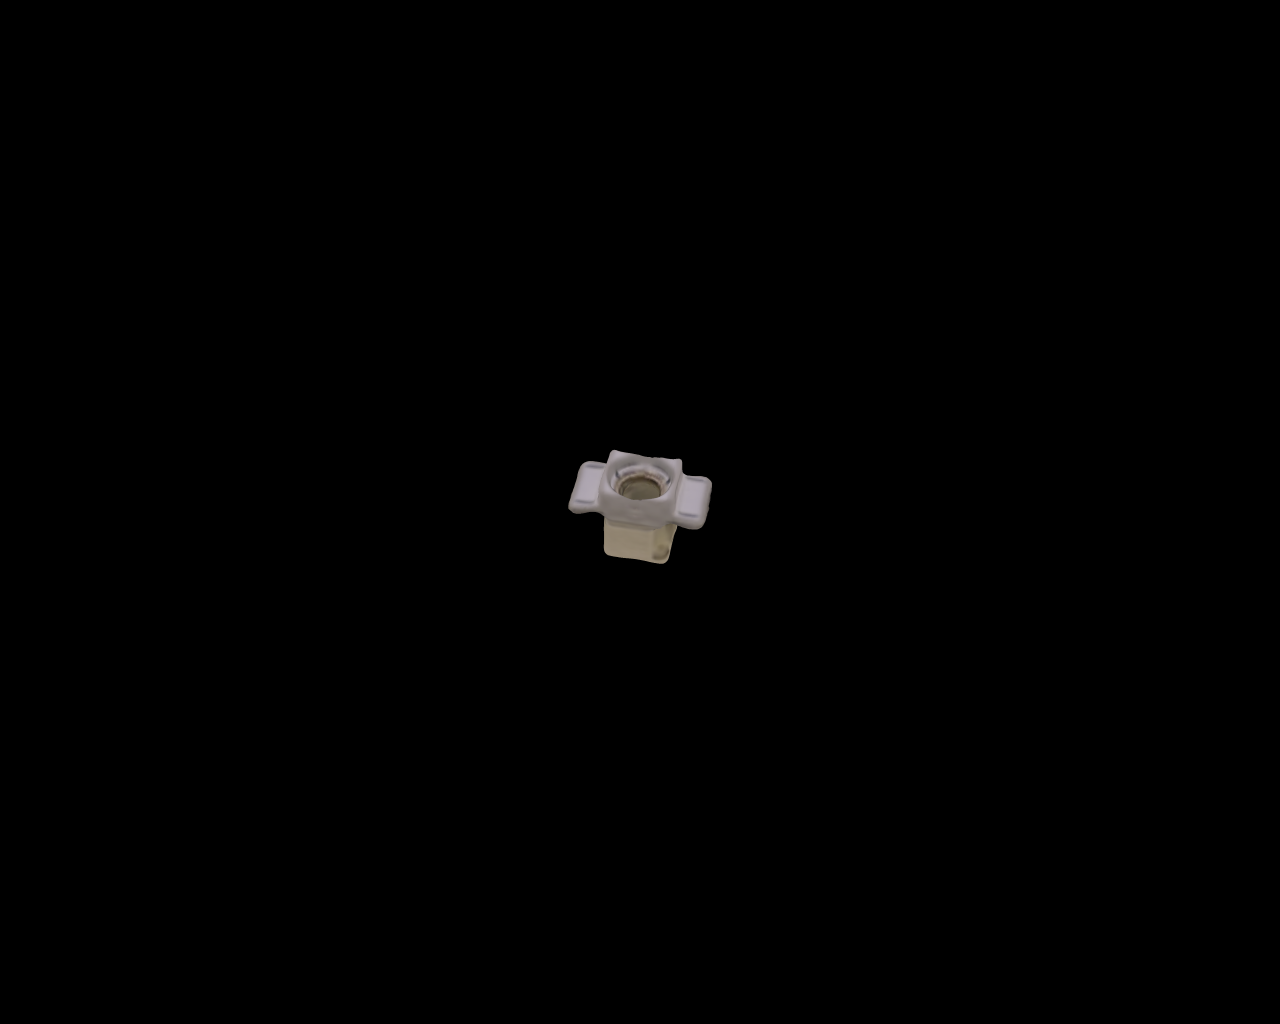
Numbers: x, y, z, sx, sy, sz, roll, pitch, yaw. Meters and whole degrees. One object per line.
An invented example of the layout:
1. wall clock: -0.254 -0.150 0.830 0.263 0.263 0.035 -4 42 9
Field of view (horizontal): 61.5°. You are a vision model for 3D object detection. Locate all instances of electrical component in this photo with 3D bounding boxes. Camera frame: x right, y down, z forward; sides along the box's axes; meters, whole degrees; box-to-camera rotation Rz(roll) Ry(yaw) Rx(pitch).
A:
1. electrical component: 0.001 -0.003 0.650 0.081 0.042 0.063 9 -43 8
